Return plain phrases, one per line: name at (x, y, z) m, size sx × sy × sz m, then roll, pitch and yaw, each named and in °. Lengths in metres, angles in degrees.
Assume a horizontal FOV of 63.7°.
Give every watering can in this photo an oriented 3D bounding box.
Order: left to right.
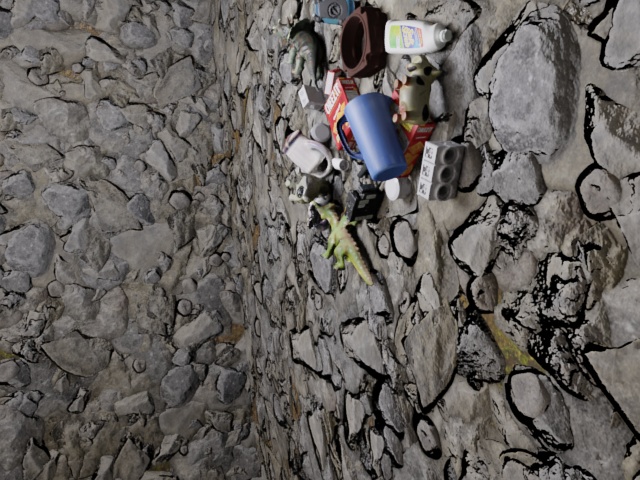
watering can at (-0.063, -0.334, 2.142) m, size 0.224 × 0.105 × 0.343 m, roll 42°, pitch 156°, yaw -5°

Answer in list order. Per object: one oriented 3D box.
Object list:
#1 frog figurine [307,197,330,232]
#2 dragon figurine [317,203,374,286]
frog figurine at (0.007, -0.108, 2.141) m, size 0.160 × 0.122 × 0.137 m, roll -27°, pitch -76°, yaw -77°
dragon figurine at (0.108, -0.021, 1.913) m, size 0.415 × 0.122 × 0.239 m, roll 35°, pitch 118°, yaw 49°
